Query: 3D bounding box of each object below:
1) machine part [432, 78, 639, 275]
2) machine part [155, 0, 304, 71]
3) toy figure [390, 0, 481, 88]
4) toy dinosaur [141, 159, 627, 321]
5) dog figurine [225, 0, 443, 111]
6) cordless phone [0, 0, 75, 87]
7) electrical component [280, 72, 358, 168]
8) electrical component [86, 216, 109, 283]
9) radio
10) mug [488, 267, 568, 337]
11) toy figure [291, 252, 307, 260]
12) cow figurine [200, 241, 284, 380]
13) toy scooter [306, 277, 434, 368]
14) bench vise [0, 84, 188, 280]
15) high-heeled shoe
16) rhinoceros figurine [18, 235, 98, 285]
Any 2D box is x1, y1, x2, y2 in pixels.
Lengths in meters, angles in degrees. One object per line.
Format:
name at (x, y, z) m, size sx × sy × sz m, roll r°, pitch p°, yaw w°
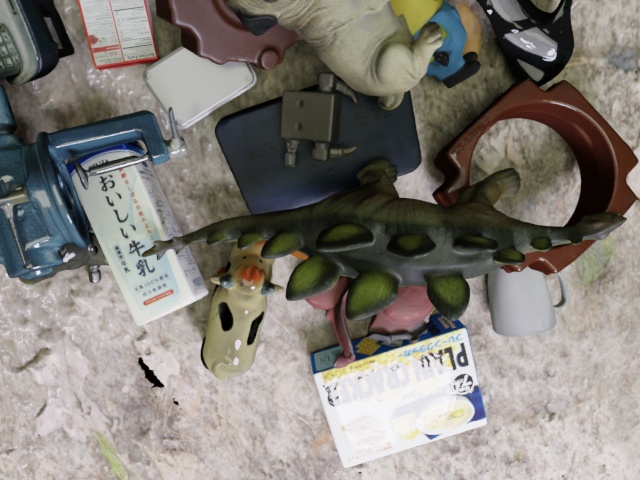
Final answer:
machine part at (0.257, -0.074, 0.659) m, size 0.201 × 0.087 × 0.201 m, roll -43°, pitch 90°, yaw 1°
machine part at (-0.076, -0.256, 0.528) m, size 0.179 × 0.056 × 0.179 m, roll -17°, pitch 128°, yaw -23°
toy figure at (0.106, -0.251, 0.621) m, size 0.089 × 0.082 × 0.180 m, roll -44°, pitch 108°, yaw 5°
toy dinosaur at (0.052, -0.006, 0.554) m, size 0.472 × 0.198 × 0.104 m, roll -1°, pitch 115°, yaw 19°
dog figurine at (0.004, -0.198, 0.512) m, size 0.190 × 0.121 × 0.172 m, roll -17°, pitch 107°, yaw -20°
cordless phone at (-0.383, -0.230, 0.578) m, size 0.184 × 0.089 × 0.146 m, roll -16°, pitch 107°, yaw 3°
electrical component at (-0.001, -0.131, 0.589) m, size 0.078 × 0.045 × 0.102 m, roll 3°, pitch 101°, yaw 24°
electrical component at (-0.273, 0.011, 0.685) m, size 0.063 × 0.021 × 0.094 m, roll 1°, pitch 104°, yaw -6°
radio at (0.001, -0.118, 0.652) m, size 0.230 × 0.073 × 0.131 m, roll -18°, pitch 107°, yaw 1°
mug at (0.279, 0.065, 0.727) m, size 0.110 × 0.081 × 0.107 m, roll -15°, pitch 97°, yaw 2°
toy figure at (-0.001, -0.002, 0.686) m, size 0.154 × 0.064 × 0.057 m, roll 4°, pitch 100°, yaw -4°
cow figurine at (-0.102, 0.083, 0.668) m, size 0.085 × 0.127 × 0.194 m, roll 13°, pitch 106°, yaw -12°
toy scooter at (0.067, 0.099, 0.700) m, size 0.184 × 0.075 × 0.135 m, roll 1°, pitch 74°, yaw -2°
bench vise at (-0.261, -0.086, 0.542) m, size 0.241 × 0.129 × 0.223 m, roll -18°, pitch 81°, yaw -15°
high-heeled shoe at (0.188, -0.276, 0.644) m, size 0.249 × 0.086 × 0.145 m, roll 20°, pitch 134°, yaw 7°
rhinoceros figurine at (-0.345, -0.039, 0.628) m, size 0.112 × 0.073 × 0.190 m, roll -36°, pitch 96°, yaw 16°
